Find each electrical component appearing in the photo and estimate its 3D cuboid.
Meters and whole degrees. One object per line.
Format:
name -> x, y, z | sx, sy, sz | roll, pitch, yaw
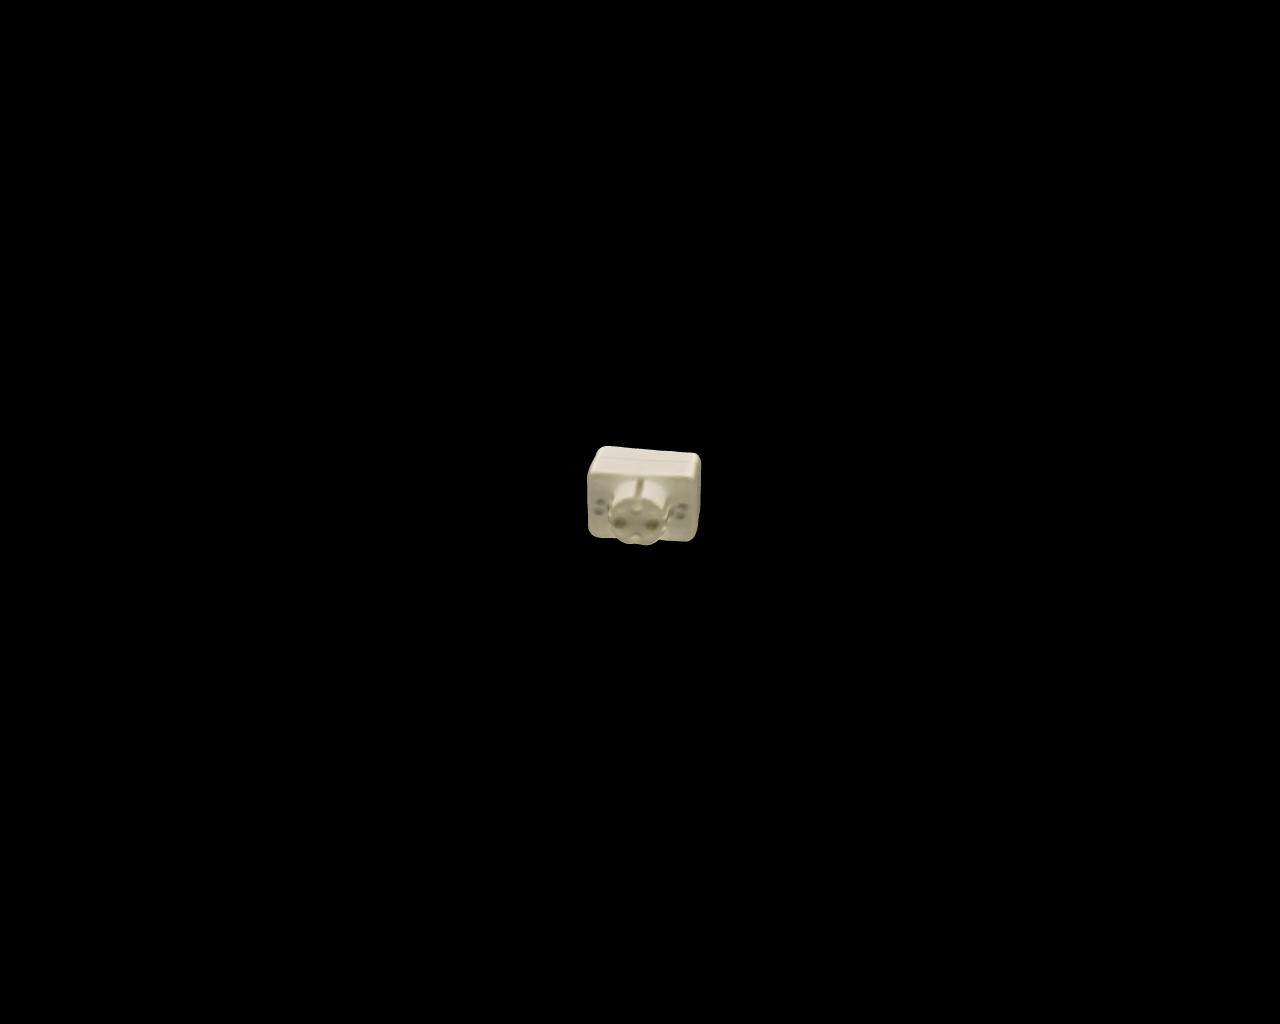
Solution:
electrical component -> 0.001, -0.003, 0.650 | 0.066, 0.047, 0.077 | 4, 28, 7
